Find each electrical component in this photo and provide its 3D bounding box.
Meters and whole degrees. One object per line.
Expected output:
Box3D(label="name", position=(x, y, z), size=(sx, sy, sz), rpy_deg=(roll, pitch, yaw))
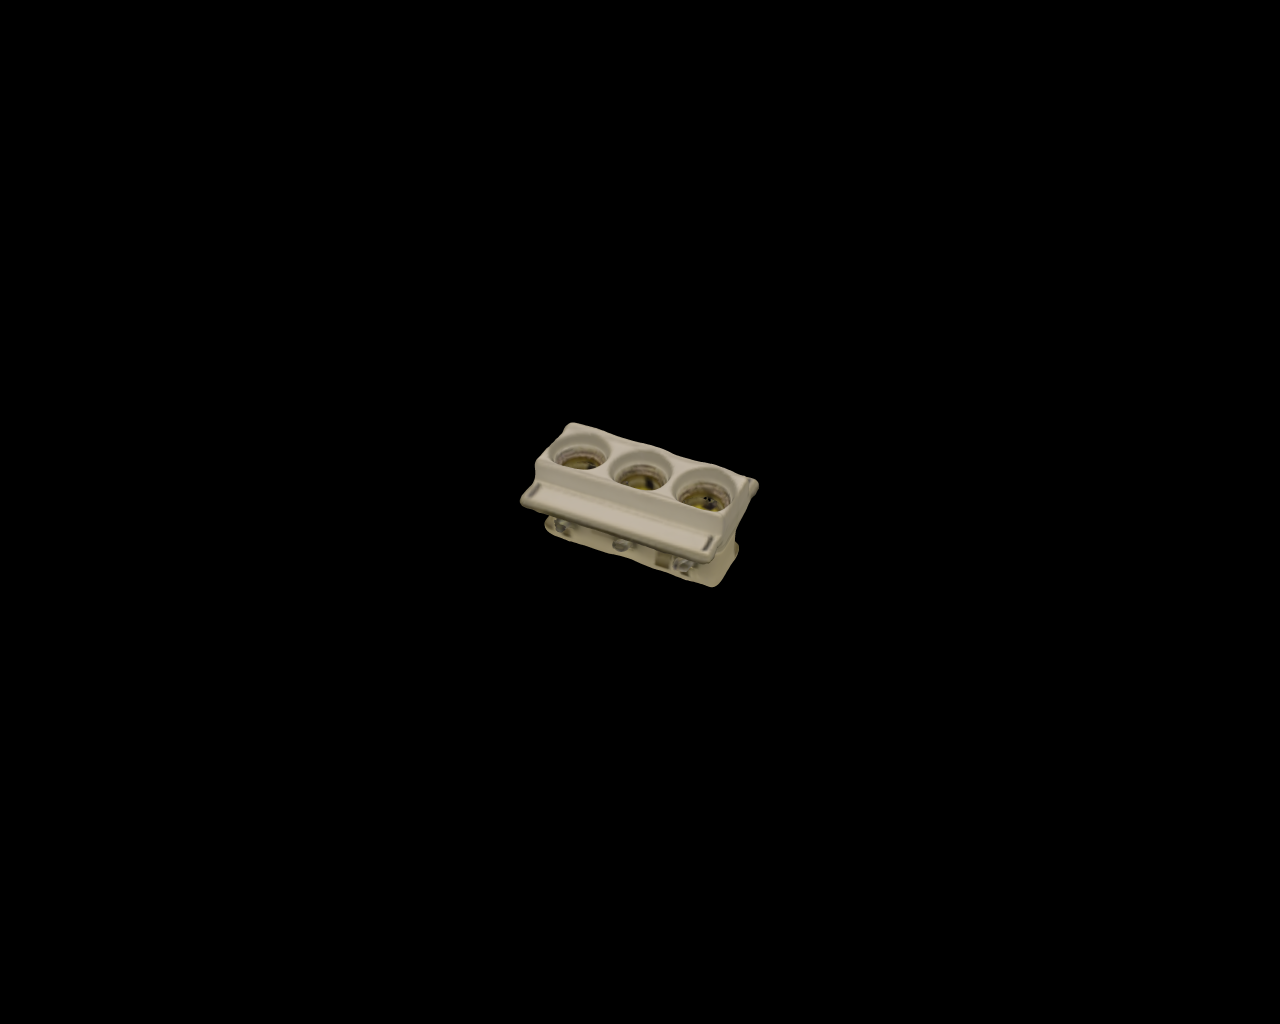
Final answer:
Box3D(label="electrical component", position=(0.001, -0.003, 0.650), size=(0.121, 0.063, 0.079), rpy_deg=(18, 44, 19))
